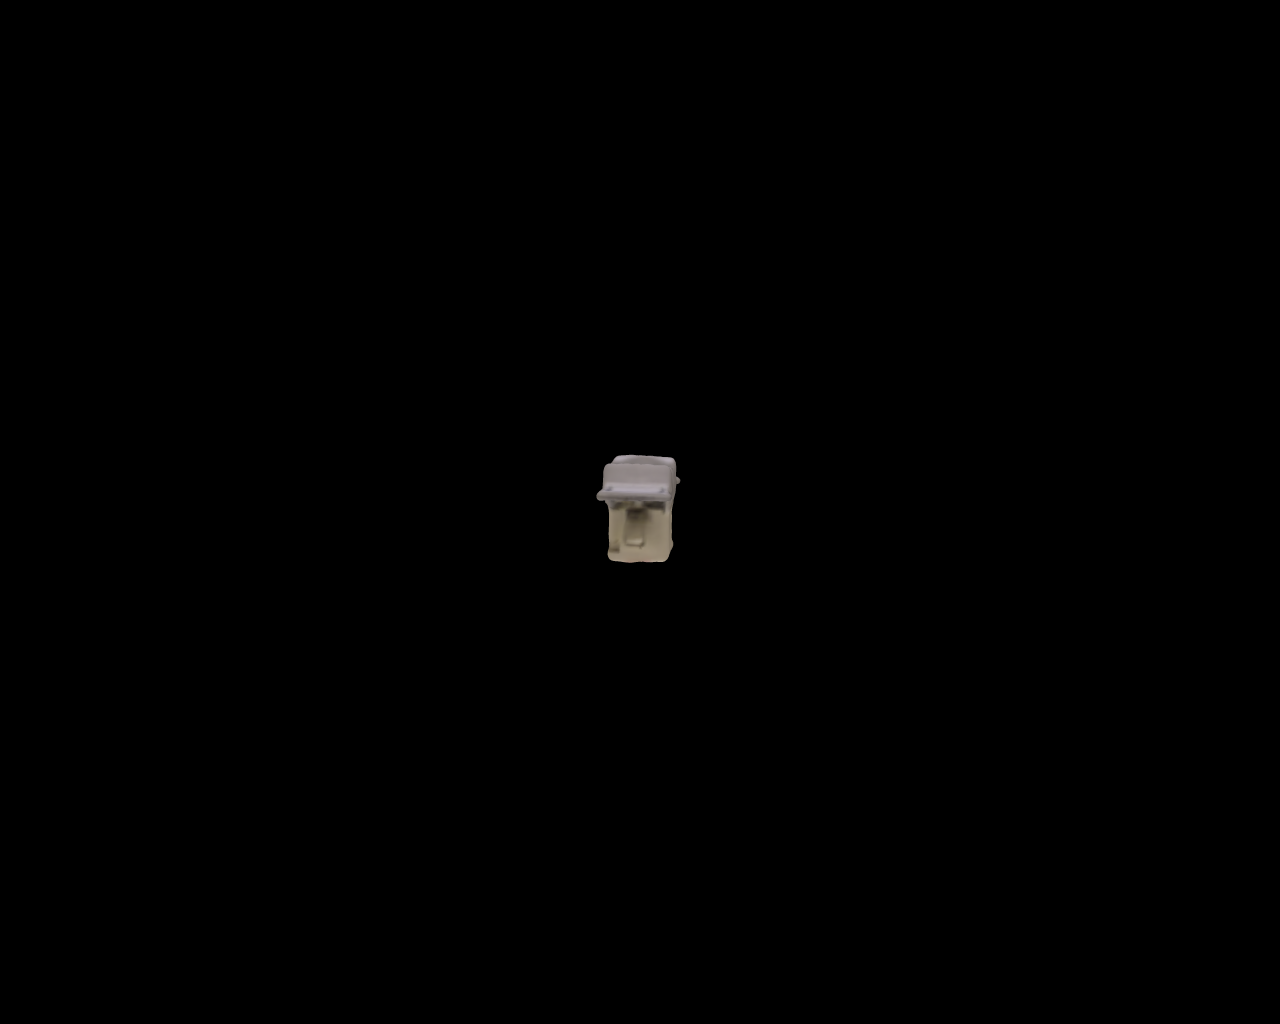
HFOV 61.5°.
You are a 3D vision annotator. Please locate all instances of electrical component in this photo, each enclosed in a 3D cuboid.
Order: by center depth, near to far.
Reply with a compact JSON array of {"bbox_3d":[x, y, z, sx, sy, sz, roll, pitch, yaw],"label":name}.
[{"bbox_3d":[0.001,-0.003,0.650,0.042,0.063,0.081,1,9,7],"label":"electrical component"}]
